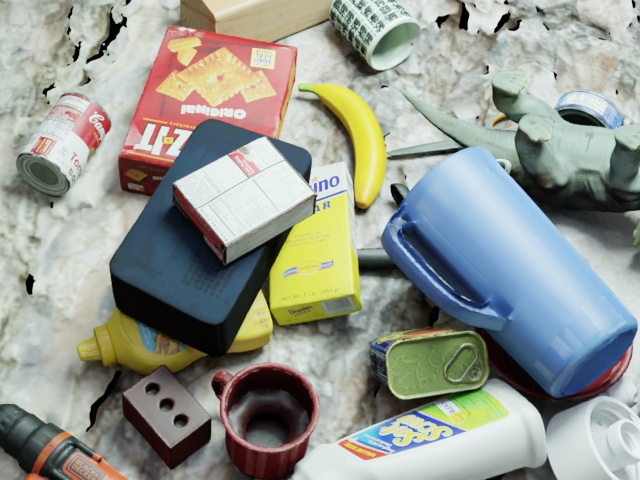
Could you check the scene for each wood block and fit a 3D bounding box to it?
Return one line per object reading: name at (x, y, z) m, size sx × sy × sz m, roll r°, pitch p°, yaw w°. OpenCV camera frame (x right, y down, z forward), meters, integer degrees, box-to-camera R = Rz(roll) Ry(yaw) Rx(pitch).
wood block at (-0.067, -0.315, 1.357) m, size 0.205 × 0.090 × 0.091 m, roll -26°, pitch 62°, yaw -22°

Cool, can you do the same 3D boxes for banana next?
banana at (0.040, -0.121, 1.265) m, size 0.069 × 0.037 × 0.198 m, roll -25°, pitch 58°, yaw -2°

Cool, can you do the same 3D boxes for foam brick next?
foam brick at (-0.147, 0.170, 1.030) m, size 0.052 × 0.051 × 0.078 m, roll -35°, pitch 64°, yaw -26°

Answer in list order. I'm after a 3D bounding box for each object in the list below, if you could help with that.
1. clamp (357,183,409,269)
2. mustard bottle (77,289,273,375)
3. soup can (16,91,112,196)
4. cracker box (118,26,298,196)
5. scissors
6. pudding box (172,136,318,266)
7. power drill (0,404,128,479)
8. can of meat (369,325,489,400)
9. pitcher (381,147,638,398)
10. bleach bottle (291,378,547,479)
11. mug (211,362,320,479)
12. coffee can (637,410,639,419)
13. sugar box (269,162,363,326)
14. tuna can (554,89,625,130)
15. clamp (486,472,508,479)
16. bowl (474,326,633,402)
clamp at (0.115, 0.017, 1.170) m, size 0.172 × 0.039 × 0.120 m, roll 33°, pitch 69°, yaw 21°
mustard bottle at (-0.151, 0.087, 1.084) m, size 0.191 × 0.058 × 0.096 m, roll -16°, pitch 62°, yaw -16°
soup can at (-0.289, -0.109, 1.205) m, size 0.068 × 0.068 × 0.102 m, roll 20°, pitch 56°, yaw 9°
cracker box at (-0.126, -0.145, 1.242) m, size 0.164 × 0.072 × 0.213 m, roll 11°, pitch 55°, yaw 3°
scissors at (0.188, -0.105, 1.275) m, size 0.201 × 0.016 × 0.096 m, roll -22°, pitch 59°, yaw -19°
pudding box at (-0.073, -0.040, 1.029) m, size 0.113 × 0.039 × 0.090 m, roll -31°, pitch 66°, yaw -22°
power drill at (-0.273, 0.253, 0.956) m, size 0.184 × 0.057 × 0.187 m, roll 30°, pitch 58°, yaw 15°
can of meat at (0.105, 0.119, 1.060) m, size 0.102 × 0.084 × 0.057 m, roll -7°, pitch 93°, yaw -10°
pitcher at (0.182, 0.036, 1.040) m, size 0.149 × 0.145 × 0.243 m, roll -41°, pitch 63°, yaw 2°
bleach bottle at (0.079, 0.208, 1.002) m, size 0.250 × 0.068 × 0.103 m, roll -17°, pitch 23°, yaw -15°
mug at (-0.059, 0.170, 1.019) m, size 0.117 × 0.081 × 0.093 m, roll 34°, pitch 59°, yaw 18°
coffee can at (0.386, 0.140, 1.065) m, size 0.103 × 0.103 × 0.140 m, roll 24°, pitch 56°, yaw 12°
sugar box at (-0.008, 0.001, 1.152) m, size 0.093 × 0.048 × 0.176 m, roll -11°, pitch 56°, yaw 10°
tuna can at (0.314, -0.135, 1.265) m, size 0.086 × 0.086 × 0.033 m, roll 29°, pitch 59°, yaw 15°
clamp at (0.101, 0.285, 0.979) m, size 0.210 × 0.036 × 0.164 m, roll 2°, pitch 53°, yaw -8°
bowl at (0.236, 0.107, 1.102) m, size 0.162 × 0.055 × 0.162 m, roll 1°, pitch 53°, yaw -1°
